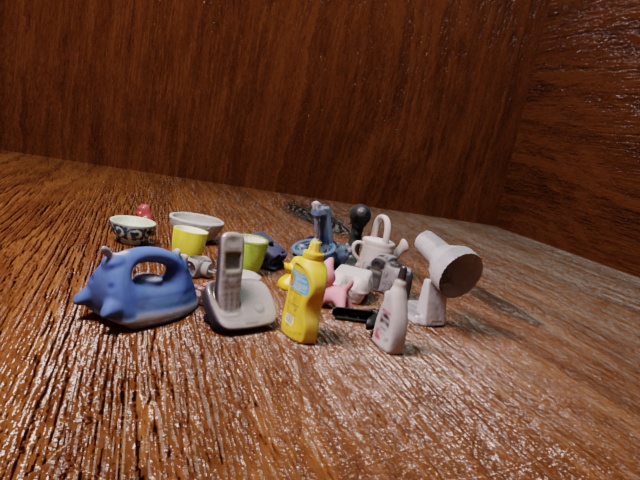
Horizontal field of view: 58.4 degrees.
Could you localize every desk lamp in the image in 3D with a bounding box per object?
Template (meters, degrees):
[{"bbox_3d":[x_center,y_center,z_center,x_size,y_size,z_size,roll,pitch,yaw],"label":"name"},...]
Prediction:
[{"bbox_3d":[0.270,0.095,1.356,0.118,0.213,0.202,5,12,-29],"label":"desk lamp"}]

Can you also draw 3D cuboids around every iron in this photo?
[{"bbox_3d":[-0.314,0.073,1.064,0.118,0.141,0.259,17,12,30],"label":"iron"}]

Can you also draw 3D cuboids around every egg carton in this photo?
[{"bbox_3d":[0.081,0.112,1.469,0.107,0.069,0.150,13,10,9],"label":"egg carton"}]

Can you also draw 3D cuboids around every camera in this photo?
[{"bbox_3d":[0.206,0.093,1.613,0.142,0.101,0.137,18,12,34],"label":"camera"}]

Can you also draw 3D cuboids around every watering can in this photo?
[{"bbox_3d":[0.181,0.020,1.723,0.173,0.194,0.100,2,14,-41],"label":"watering can"}]

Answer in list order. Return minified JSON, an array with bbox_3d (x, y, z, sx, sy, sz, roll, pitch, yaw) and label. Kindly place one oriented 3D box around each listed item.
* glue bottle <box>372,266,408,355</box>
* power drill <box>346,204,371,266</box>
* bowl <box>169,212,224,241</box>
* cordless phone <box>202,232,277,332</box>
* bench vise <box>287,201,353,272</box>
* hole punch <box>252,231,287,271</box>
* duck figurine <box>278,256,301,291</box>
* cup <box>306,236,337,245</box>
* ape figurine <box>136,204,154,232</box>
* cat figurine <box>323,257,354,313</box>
[{"bbox_3d":[0.148,0.134,1.132,0.037,0.173,0.078,5,12,-28],"label":"glue bottle"},{"bbox_3d":[0.114,-0.014,1.797,0.075,0.208,0.229,11,10,1],"label":"power drill"},{"bbox_3d":[-0.381,-0.033,1.751,0.167,0.075,0.167,11,10,-2],"label":"bowl"},{"bbox_3d":[-0.146,0.077,1.095,0.093,0.185,0.148,20,14,40],"label":"cordless phone"},{"bbox_3d":[0.004,0.003,1.559,0.121,0.220,0.208,16,12,27],"label":"bench vise"},{"bbox_3d":[-0.146,0.029,1.617,0.101,0.091,0.109,13,11,13],"label":"hole punch"},{"bbox_3d":[-0.050,0.084,1.439,0.105,0.086,0.077,7,11,-22],"label":"duck figurine"},{"bbox_3d":[0.000,0.042,1.693,0.091,0.095,0.118,13,11,11],"label":"cup"},{"bbox_3d":[-0.530,-0.063,1.710,0.076,0.092,0.077,8,11,-13],"label":"ape figurine"},{"bbox_3d":[0.022,0.101,1.331,0.127,0.118,0.067,17,12,28],"label":"cat figurine"}]
